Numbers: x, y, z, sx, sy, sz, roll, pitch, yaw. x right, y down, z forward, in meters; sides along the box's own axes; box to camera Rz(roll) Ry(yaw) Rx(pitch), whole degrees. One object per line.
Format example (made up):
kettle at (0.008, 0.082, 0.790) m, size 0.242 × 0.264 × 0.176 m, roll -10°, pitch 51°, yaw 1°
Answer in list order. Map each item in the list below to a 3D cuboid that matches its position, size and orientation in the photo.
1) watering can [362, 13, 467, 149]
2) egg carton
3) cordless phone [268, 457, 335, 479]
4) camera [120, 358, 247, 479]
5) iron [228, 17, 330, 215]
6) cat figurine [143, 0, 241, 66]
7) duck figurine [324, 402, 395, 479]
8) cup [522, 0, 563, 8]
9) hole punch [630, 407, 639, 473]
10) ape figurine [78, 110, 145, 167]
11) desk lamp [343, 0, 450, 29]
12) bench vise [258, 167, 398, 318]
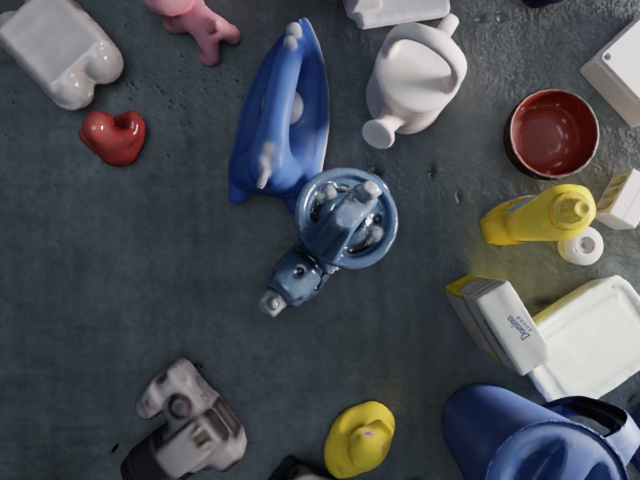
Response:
watering can at (0.109, -0.184, 0.657) m, size 0.101 × 0.194 × 0.173 m, roll 10°, pitch 88°, yaw 0°
egg carton at (-0.322, -0.241, 0.714) m, size 0.107 × 0.069 × 0.150 m, roll -44°, pitch 89°, yaw -2°
cordless phone at (-0.039, 0.339, 0.641) m, size 0.094 × 0.185 × 0.147 m, roll 35°, pitch 88°, yaw 1°
camera at (-0.179, 0.238, 0.684) m, size 0.137 × 0.100 × 0.143 m, roll -38°, pitch 89°, yaw -2°
iron at (-0.044, -0.165, 0.680) m, size 0.118 × 0.141 × 0.258 m, roll 10°, pitch 88°, yaw 0°
cat figurine at (-0.165, -0.286, 0.694) m, size 0.128 × 0.117 × 0.067 m, roll 39°, pitch 88°, yaw 1°
duck figurine at (0.050, 0.252, 0.695) m, size 0.104 × 0.086 × 0.077 m, roll -45°, pitch 89°, yaw -2°
cup at (0.299, -0.331, 0.714) m, size 0.117 × 0.095 × 0.092 m, roll 10°, pitch 88°, yaw 0°
hole punch at (0.435, 0.259, 0.699) m, size 0.101 × 0.091 × 0.108 m, roll -42°, pitch 89°, yaw -2°
ape figurine at (-0.259, -0.131, 0.700) m, size 0.078 × 0.092 × 0.076 m, roll 1°, pitch 88°, yaw -1°
desk lamp at (0.063, -0.335, 0.651) m, size 0.203 × 0.213 × 0.118 m, roll -9°, pitch 88°, yaw -1°
bench vise at (0.017, 0.007, 0.636) m, size 0.121 × 0.219 × 0.207 m, roll 23°, pitch 88°, yaw 0°
